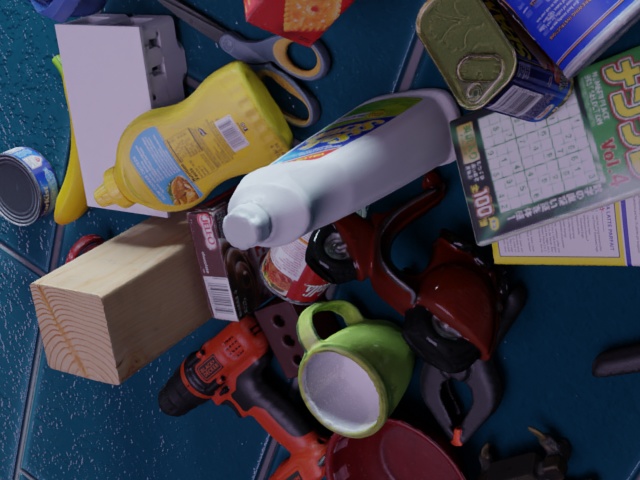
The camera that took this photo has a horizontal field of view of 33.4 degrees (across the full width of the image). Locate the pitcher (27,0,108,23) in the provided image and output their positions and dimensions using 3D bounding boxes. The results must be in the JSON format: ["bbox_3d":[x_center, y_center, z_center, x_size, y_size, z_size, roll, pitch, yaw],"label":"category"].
[{"bbox_3d":[-0.185,-0.311,0.916,0.149,0.144,0.243,50,126,3],"label":"pitcher"}]

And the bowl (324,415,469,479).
[{"bbox_3d":[0.086,0.230,1.040,0.162,0.055,0.162,15,119,28],"label":"bowl"}]

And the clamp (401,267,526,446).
[{"bbox_3d":[0.135,0.105,0.960,0.120,0.039,0.171,1,111,37],"label":"clamp"}]

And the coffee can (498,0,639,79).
[{"bbox_3d":[0.167,-0.199,0.752,0.140,0.102,0.103,48,129,5],"label":"coffee can"}]

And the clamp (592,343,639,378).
[{"bbox_3d":[0.333,0.096,0.823,0.164,0.036,0.210,43,128,9],"label":"clamp"}]

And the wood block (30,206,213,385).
[{"bbox_3d":[-0.165,0.045,1.025,0.090,0.205,0.091,8,116,31],"label":"wood block"}]

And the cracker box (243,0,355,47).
[{"bbox_3d":[0.021,-0.274,0.788,0.214,0.072,0.164,-39,47,39],"label":"cracker box"}]

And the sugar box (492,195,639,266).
[{"bbox_3d":[0.220,-0.028,0.835,0.176,0.048,0.093,0,107,31],"label":"sugar box"}]

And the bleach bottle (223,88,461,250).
[{"bbox_3d":[0.015,-0.052,0.828,0.103,0.250,0.068,-3,110,35],"label":"bleach bottle"}]

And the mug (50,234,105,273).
[{"bbox_3d":[-0.255,0.050,1.166,0.093,0.081,0.117,22,122,24],"label":"mug"}]

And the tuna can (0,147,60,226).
[{"bbox_3d":[-0.334,-0.061,1.198,0.086,0.033,0.086,15,119,28],"label":"tuna can"}]

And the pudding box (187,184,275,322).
[{"bbox_3d":[-0.077,0.009,1.023,0.039,0.089,0.113,4,115,34],"label":"pudding box"}]

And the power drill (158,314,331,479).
[{"bbox_3d":[-0.075,0.190,1.128,0.187,0.057,0.185,50,129,4],"label":"power drill"}]

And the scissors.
[{"bbox_3d":[-0.066,-0.187,0.968,0.202,0.016,0.096,46,131,5],"label":"scissors"}]

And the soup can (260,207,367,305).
[{"bbox_3d":[-0.006,0.001,0.987,0.068,0.068,0.102,38,127,13],"label":"soup can"}]

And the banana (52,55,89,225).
[{"bbox_3d":[-0.254,-0.094,1.131,0.070,0.037,0.198,35,127,39],"label":"banana"}]

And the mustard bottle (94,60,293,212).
[{"bbox_3d":[-0.127,-0.079,0.974,0.192,0.058,0.096,-27,114,17],"label":"mustard bottle"}]

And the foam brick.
[{"bbox_3d":[-0.018,0.088,1.045,0.053,0.051,0.078,-21,99,38],"label":"foam brick"}]

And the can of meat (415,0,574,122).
[{"bbox_3d":[0.132,-0.139,0.796,0.058,0.083,0.102,-45,56,31],"label":"can of meat"}]
